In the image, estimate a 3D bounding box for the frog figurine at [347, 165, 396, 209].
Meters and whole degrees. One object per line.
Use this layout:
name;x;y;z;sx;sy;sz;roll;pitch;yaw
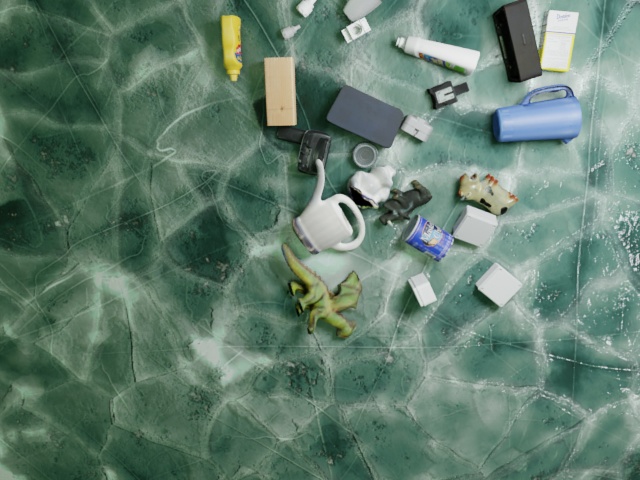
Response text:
frog figurine;0.171;-0.185;1.698;0.138;0.120;0.162;32;65;9

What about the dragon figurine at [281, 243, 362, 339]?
dragon figurine;0.025;0.174;1.788;0.244;0.123;0.406;-17;104;-12

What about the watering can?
watering can;0.005;-0.085;1.694;0.223;0.106;0.342;-30;116;9
